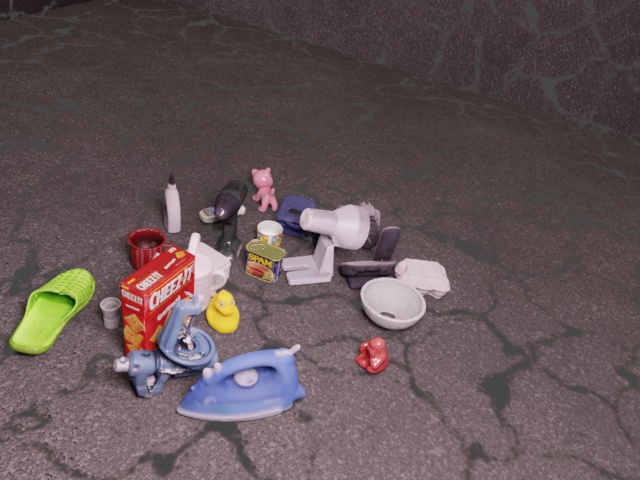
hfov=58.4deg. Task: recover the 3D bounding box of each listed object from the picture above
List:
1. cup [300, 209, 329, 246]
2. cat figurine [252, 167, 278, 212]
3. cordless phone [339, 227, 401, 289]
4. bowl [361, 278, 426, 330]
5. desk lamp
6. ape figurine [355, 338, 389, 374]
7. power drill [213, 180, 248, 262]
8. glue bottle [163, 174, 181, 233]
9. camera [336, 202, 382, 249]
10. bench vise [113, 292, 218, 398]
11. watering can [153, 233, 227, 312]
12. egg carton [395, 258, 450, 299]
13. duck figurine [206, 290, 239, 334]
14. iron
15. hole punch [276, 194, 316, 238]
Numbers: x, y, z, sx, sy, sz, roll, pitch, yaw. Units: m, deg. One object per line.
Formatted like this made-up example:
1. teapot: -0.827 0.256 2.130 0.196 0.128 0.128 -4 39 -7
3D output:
1. cup: -0.006 -0.031 1.664 0.117 0.095 0.092 15 35 5
2. cat figurine: -0.171 -0.167 1.786 0.067 0.118 0.127 -9 40 -26
3. cordless phone: 0.137 0.037 1.533 0.148 0.185 0.094 -4 38 -21
4. bowl: 0.179 0.174 1.450 0.167 0.075 0.167 8 35 -5
5. desk lamp: 0.014 0.005 1.516 0.204 0.213 0.117 -6 39 -23
6. ape figurine: 0.124 0.257 1.303 0.076 0.092 0.078 9 35 -3
7. power drill: -0.243 -0.051 1.526 0.075 0.208 0.229 10 35 -2
8. glue bottle: -0.411 -0.107 1.586 0.037 0.173 0.078 -11 41 -28
9. camera: 0.121 -0.046 1.716 0.143 0.101 0.136 3 36 -11
10. bench vise: -0.293 0.212 1.136 0.121 0.220 0.208 33 41 28
11. watering can: -0.309 0.072 1.348 0.173 0.194 0.100 -5 38 -22
12. egg carton: 0.280 0.106 1.578 0.150 0.069 0.107 6 36 -7
13. duck figurine: -0.227 0.156 1.349 0.078 0.086 0.104 -7 39 -24
14. iron: -0.156 0.278 1.151 0.259 0.141 0.118 -6 39 -23
15. hole punch: -0.071 -0.072 1.705 0.108 0.091 0.101 15 35 4
